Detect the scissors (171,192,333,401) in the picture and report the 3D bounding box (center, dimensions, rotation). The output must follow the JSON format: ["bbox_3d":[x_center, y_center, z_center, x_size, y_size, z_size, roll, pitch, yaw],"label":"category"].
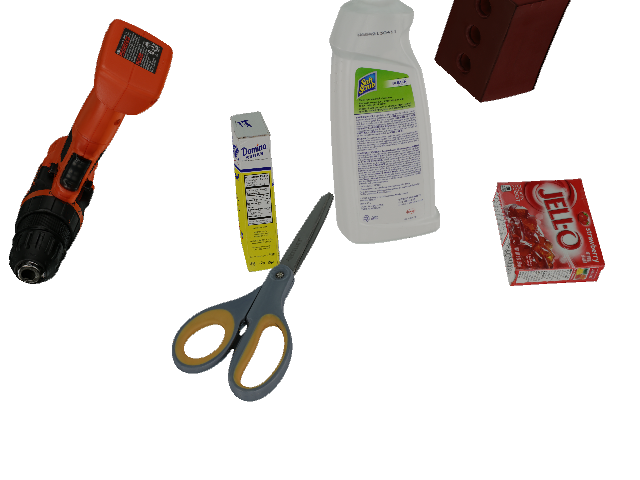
[{"bbox_3d":[-0.050,0.034,0.797,0.096,0.201,0.016,1,-44,10],"label":"scissors"}]

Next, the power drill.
[{"bbox_3d":[-0.192,-0.074,0.870,0.057,0.188,0.184,27,32,-20],"label":"power drill"}]

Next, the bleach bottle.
[{"bbox_3d":[0.060,-0.123,0.981,0.102,0.251,0.068,-10,30,-14],"label":"bleach bottle"}]

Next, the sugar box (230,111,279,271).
[{"bbox_3d":[-0.081,-0.060,1.311,0.048,0.176,0.093,-9,25,-7],"label":"sugar box"}]

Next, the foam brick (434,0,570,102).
[{"bbox_3d":[0.118,-0.138,0.695,0.051,0.078,0.053,-19,53,-31],"label":"foam brick"}]

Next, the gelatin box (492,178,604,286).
[{"bbox_3d":[0.185,-0.008,0.875,0.073,0.089,0.030,-3,-33,-3],"label":"gelatin box"}]
